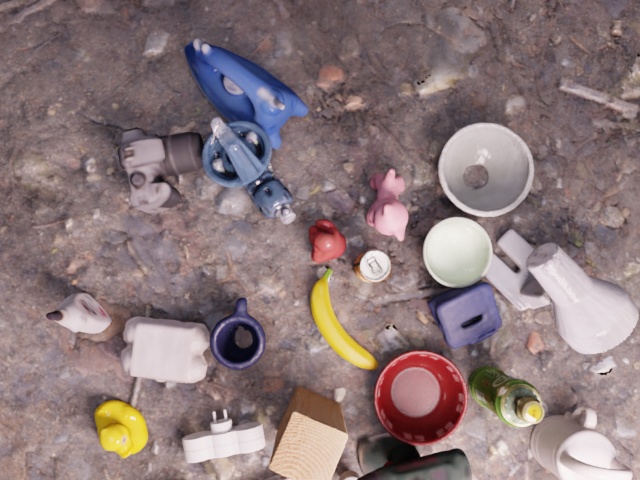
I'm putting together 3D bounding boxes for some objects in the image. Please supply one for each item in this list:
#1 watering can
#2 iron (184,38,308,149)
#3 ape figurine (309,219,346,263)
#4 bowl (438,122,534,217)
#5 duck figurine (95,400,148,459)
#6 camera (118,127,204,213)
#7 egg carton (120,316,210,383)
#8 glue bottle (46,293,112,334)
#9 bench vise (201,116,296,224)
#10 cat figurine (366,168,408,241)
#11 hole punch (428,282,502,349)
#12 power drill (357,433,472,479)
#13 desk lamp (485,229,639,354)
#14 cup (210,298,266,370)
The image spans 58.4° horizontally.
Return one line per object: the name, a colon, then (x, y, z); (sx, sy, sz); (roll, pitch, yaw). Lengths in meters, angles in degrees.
watering can: (0.427, 0.363, 0.927); (0.101, 0.194, 0.173); (-11, 86, -2)
iron: (-0.148, -0.278, 0.987); (0.258, 0.141, 0.119); (38, 86, 2)
ape figurine: (0.009, 0.004, 0.995); (0.076, 0.092, 0.078); (27, 86, 1)
bowl: (0.286, -0.120, 1.019); (0.167, 0.074, 0.167); (0, 86, -1)
duck figurine: (-0.345, 0.323, 0.966); (0.077, 0.086, 0.104); (-40, 87, -4)
camera: (-0.267, -0.131, 0.994); (0.137, 0.101, 0.143); (-12, 86, -2)
egg carton: (-0.265, 0.190, 0.986); (0.150, 0.069, 0.107); (6, 86, -1)
glue bottle: (-0.401, 0.122, 0.936); (0.078, 0.173, 0.037); (43, 86, 2)
bench vise: (-0.108, -0.126, 0.937); (0.207, 0.219, 0.121); (33, 86, 1)
cat figurine: (0.119, -0.061, 0.989); (0.067, 0.117, 0.128); (4, 86, -1)
hole punch: (0.257, 0.131, 0.992); (0.108, 0.091, 0.101); (-26, 87, -3)
power drill: (0.115, 0.373, 0.912); (0.229, 0.208, 0.076); (-13, 86, -2)
desk lamp: (0.380, 0.077, 0.937); (0.203, 0.213, 0.118); (44, 86, 2)
cup: (-0.134, 0.156, 0.979); (0.091, 0.095, 0.118); (4, 86, -1)
